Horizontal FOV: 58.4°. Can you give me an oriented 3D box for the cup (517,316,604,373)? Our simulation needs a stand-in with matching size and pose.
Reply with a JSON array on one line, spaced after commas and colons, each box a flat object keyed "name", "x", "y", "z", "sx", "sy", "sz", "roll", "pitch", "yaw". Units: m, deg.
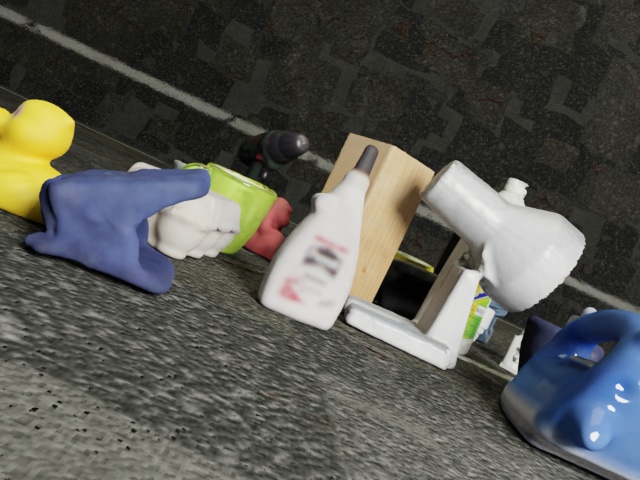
[{"name": "cup", "x": 0.276, "y": 0.152, "z": 0.669, "sx": 0.092, "sy": 0.095, "sz": 0.117, "roll": 25, "pitch": 3, "yaw": -6}]

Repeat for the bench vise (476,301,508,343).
[{"name": "bench vise", "x": 0.310, "y": 0.078, "z": 1.069, "sx": 0.121, "sy": 0.220, "sz": 0.208, "roll": 25, "pitch": 3, "yaw": 9}]

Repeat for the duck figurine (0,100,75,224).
[{"name": "duck figurine", "x": -0.221, "y": -0.065, "z": 0.448, "sx": 0.104, "sy": 0.086, "sz": 0.077, "roll": 25, "pitch": 3, "yaw": 4}]

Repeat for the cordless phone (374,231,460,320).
[{"name": "cordless phone", "x": 0.173, "y": 0.042, "z": 0.908, "sx": 0.148, "sy": 0.185, "sz": 0.094, "roll": 25, "pitch": 3, "yaw": -11}]

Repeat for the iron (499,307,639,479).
[{"name": "iron", "x": 0.246, "y": 0.120, "z": 0.522, "sx": 0.118, "sy": 0.141, "sz": 0.258, "roll": 25, "pitch": 3, "yaw": 1}]

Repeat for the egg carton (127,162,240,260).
[{"name": "egg carton", "x": -0.145, "y": -0.027, "z": 0.590, "sx": 0.107, "sy": 0.069, "sz": 0.150, "roll": 25, "pitch": 3, "yaw": 6}]

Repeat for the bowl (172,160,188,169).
[{"name": "bowl", "x": -0.195, "y": -0.076, "z": 1.019, "sx": 0.167, "sy": 0.075, "sz": 0.167, "roll": 25, "pitch": 3, "yaw": -1}]

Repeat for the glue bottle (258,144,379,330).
[{"name": "glue bottle", "x": 0.011, "y": -0.008, "z": 0.525, "sx": 0.078, "sy": 0.173, "sz": 0.037, "roll": 24, "pitch": 3, "yaw": -19}]

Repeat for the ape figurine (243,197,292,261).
[{"name": "ape figurine", "x": -0.072, "y": -0.020, "z": 0.859, "sx": 0.076, "sy": 0.092, "sz": 0.078, "roll": 25, "pitch": 3, "yaw": 6}]

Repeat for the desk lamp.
[{"name": "desk lamp", "x": 0.160, "y": 0.033, "z": 0.645, "sx": 0.203, "sy": 0.213, "sz": 0.118, "roll": 25, "pitch": 3, "yaw": -3}]

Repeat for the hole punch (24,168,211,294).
[{"name": "hole punch", "x": -0.134, "y": -0.024, "z": 0.397, "sx": 0.101, "sy": 0.091, "sz": 0.108, "roll": 24, "pitch": 3, "yaw": -15}]

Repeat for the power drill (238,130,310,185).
[{"name": "power drill", "x": -0.114, "y": -0.116, "z": 1.101, "sx": 0.076, "sy": 0.208, "sz": 0.228, "roll": 23, "pitch": 3, "yaw": -32}]
